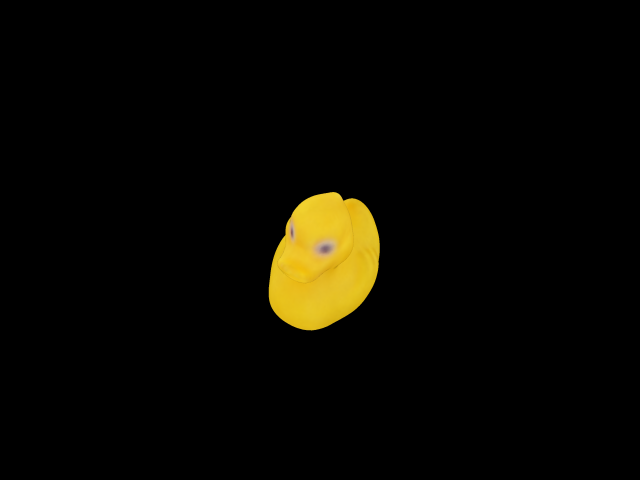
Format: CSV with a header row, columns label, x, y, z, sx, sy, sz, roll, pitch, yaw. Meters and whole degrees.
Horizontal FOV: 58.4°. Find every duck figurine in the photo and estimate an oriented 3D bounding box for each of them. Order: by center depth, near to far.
label,x,y,z,sx,sy,sz,roll,pitch,yaw
duck figurine,0.004,0.001,0.400,0.077,0.086,0.105,27,58,18
